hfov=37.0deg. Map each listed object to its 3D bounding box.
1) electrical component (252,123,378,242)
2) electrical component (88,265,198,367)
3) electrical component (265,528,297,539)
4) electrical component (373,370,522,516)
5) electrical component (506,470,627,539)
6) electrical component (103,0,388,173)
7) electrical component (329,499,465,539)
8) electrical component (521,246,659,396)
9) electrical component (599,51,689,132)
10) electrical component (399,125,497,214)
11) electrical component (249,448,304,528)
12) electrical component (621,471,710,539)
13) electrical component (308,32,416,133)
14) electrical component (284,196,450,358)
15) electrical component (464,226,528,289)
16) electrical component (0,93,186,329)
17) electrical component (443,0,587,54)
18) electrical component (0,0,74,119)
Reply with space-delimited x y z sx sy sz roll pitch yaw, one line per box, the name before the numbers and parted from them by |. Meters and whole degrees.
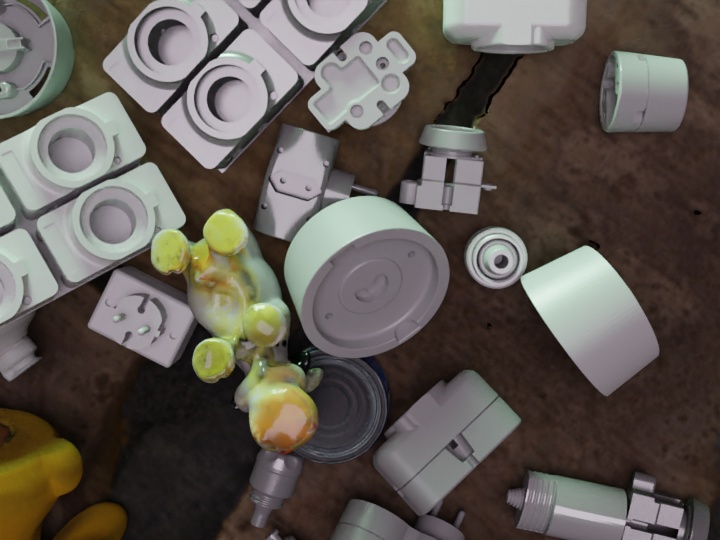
electrical component | -0.028 -0.056 0.758 0.079 0.043 0.077 16 97 -3
electrical component | -0.153 0.034 0.754 0.066 0.076 0.047 27 95 0
electrical component | -0.040 0.221 0.785 0.040 0.040 0.078 -40 92 5
electrical component | 0.057 0.117 0.753 0.095 0.053 0.059 -41 81 -13
electrical component | 0.145 0.170 0.772 0.081 0.043 0.043 12 95 1
electrical component | -0.073 -0.170 0.741 0.105 0.060 0.186 44 95 -2
electrical component | 0.052 0.201 0.775 0.138 0.052 0.073 31 64 -3
electrical component | 0.155 0.034 0.732 0.064 0.099 0.099 -32 93 -1
electrical component | 0.195 -0.121 0.739 0.047 0.055 0.055 3 95 -2
electrical component | 0.063 -0.071 0.753 0.066 0.048 0.055 6 103 2
electrical component | -0.065 0.158 0.783 0.035 0.035 0.061 20 98 0
electrical component | 0.217 0.182 0.769 0.055 0.048 0.066 13 95 9
electrical component | 0.002 -0.128 0.744 0.078 0.057 0.058 -39 93 5
electrical component | 0.000 0.000 0.738 0.108 0.060 0.108 -14 131 -17
electrical component | 0.095 -0.008 0.748 0.043 0.062 0.043 0 95 2
electrical component | -0.225 -0.031 0.725 0.186 0.060 0.105 -30 94 -19
electrical component | 0.105 -0.181 0.736 0.095 0.053 0.059 1 95 2
electrical component | -0.249 -0.154 0.747 0.099 0.064 0.099 0 95 2
